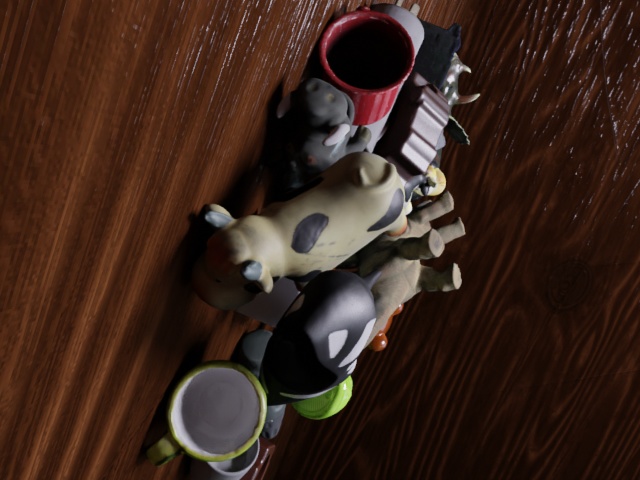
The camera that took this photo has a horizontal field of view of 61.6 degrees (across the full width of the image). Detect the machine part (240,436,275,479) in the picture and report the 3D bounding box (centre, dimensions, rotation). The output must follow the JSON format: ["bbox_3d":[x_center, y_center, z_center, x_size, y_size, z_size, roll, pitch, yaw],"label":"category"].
[{"bbox_3d":[-0.158,0.422,0.901,0.201,0.087,0.201,-63,171,-17],"label":"machine part"}]

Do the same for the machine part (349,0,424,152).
[{"bbox_3d":[0.058,-0.187,0.639,0.079,0.079,0.243,69,46,-78],"label":"machine part"}]

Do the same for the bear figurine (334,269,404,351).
[{"bbox_3d":[0.045,0.125,0.989,0.132,0.196,0.120,87,25,-73],"label":"bear figurine"}]

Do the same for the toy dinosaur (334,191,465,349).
[{"bbox_3d":[0.108,0.046,0.819,0.105,0.199,0.471,62,32,-16],"label":"toy dinosaur"}]

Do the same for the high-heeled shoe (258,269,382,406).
[{"bbox_3d":[-0.023,0.112,0.478,0.145,0.086,0.248,-33,160,-56],"label":"high-heeled shoe"}]

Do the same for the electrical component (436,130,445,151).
[{"bbox_3d":[0.118,-0.152,0.806,0.115,0.134,0.058,-28,116,-21],"label":"electrical component"}]

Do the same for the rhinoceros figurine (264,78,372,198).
[{"bbox_3d":[-0.009,-0.083,0.535,0.112,0.073,0.190,-46,166,-30],"label":"rhinoceros figurine"}]

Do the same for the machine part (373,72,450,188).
[{"bbox_3d":[0.079,-0.133,0.692,0.179,0.056,0.179,-33,-140,34],"label":"machine part"}]

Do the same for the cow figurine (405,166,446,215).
[{"bbox_3d":[0.120,-0.084,0.817,0.167,0.068,0.098,-24,159,-12],"label":"cow figurine"}]

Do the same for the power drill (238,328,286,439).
[{"bbox_3d":[-0.059,0.174,0.829,0.207,0.086,0.231,-56,156,-33],"label":"power drill"}]

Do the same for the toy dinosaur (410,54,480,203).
[{"bbox_3d":[0.148,-0.142,0.938,0.131,0.192,0.405,88,25,-66],"label":"toy dinosaur"}]

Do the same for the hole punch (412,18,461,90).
[{"bbox_3d":[0.140,-0.270,0.830,0.092,0.116,0.142,110,4,-85],"label":"hole punch"}]

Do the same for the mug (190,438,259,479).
[{"bbox_3d":[-0.135,0.293,0.744,0.107,0.081,0.109,-58,-177,36],"label":"mug"}]

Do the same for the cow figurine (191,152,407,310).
[{"bbox_3d":[-0.017,-0.006,0.447,0.195,0.085,0.127,-31,160,-7],"label":"cow figurine"}]
